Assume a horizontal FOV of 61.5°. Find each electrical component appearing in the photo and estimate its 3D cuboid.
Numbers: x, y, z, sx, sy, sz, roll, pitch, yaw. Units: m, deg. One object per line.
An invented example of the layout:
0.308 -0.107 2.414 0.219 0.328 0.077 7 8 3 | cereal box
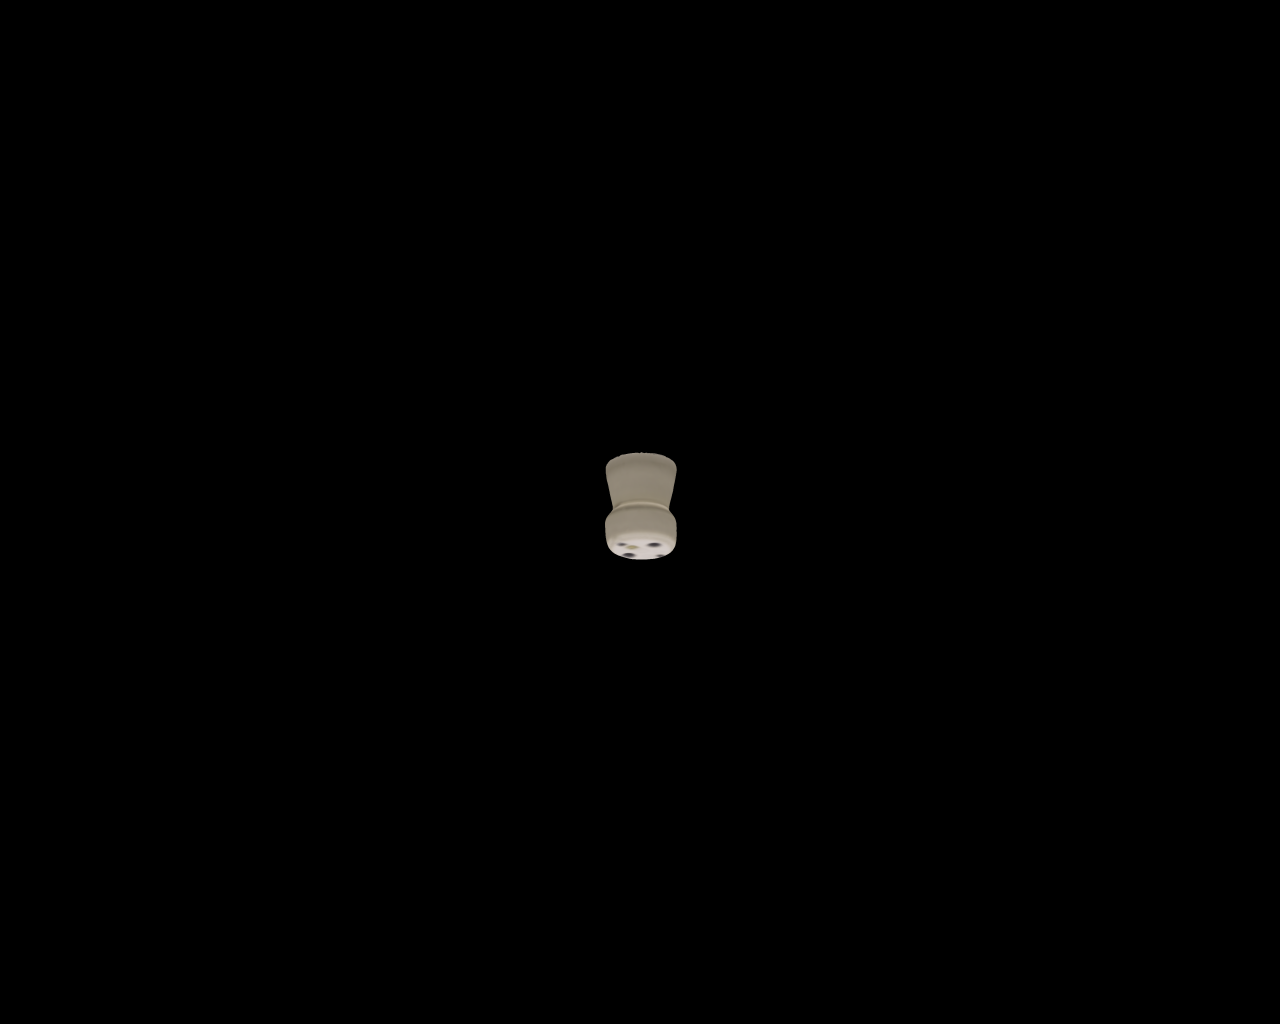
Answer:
0.001 -0.003 0.650 0.045 0.055 0.044 0 -22 0 | electrical component
